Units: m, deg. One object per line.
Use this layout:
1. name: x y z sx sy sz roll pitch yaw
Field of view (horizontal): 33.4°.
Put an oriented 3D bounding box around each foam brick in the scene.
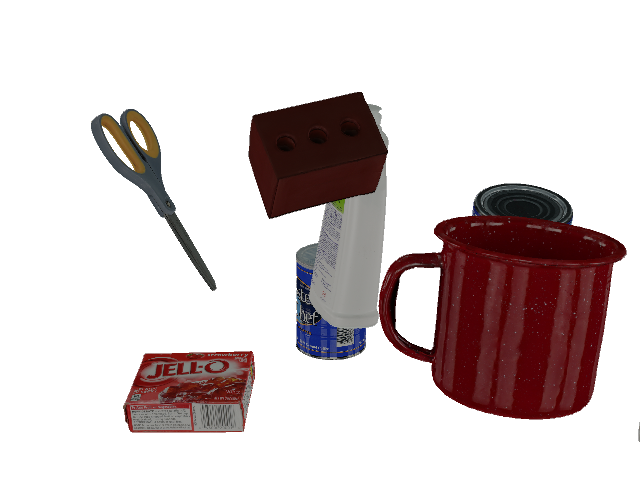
1. foam brick: -0.004 -0.056 0.703 0.078 0.053 0.051 -15 -24 -14

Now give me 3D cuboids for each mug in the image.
1. mug: 0.087 0.036 0.531 0.117 0.081 0.093 4 14 -3

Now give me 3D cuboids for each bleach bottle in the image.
1. bleach bottle: 0.041 -0.031 1.239 0.068 0.251 0.103 0 21 -23

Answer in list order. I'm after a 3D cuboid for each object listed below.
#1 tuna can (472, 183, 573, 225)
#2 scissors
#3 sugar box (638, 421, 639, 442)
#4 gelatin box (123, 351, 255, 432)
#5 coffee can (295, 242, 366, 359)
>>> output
1. tuna can: 0.172 -0.016 0.915 0.086 0.034 0.086 1 30 -1
2. scissors: -0.154 -0.050 1.056 0.016 0.201 0.096 -26 26 25
3. sugar box: 0.318 0.147 0.764 0.048 0.093 0.176 -21 37 -40
4. gelatin box: -0.098 0.114 0.812 0.089 0.030 0.073 -1 24 5
5. coffee can: 0.016 0.085 1.520 0.103 0.140 0.103 0 20 0
